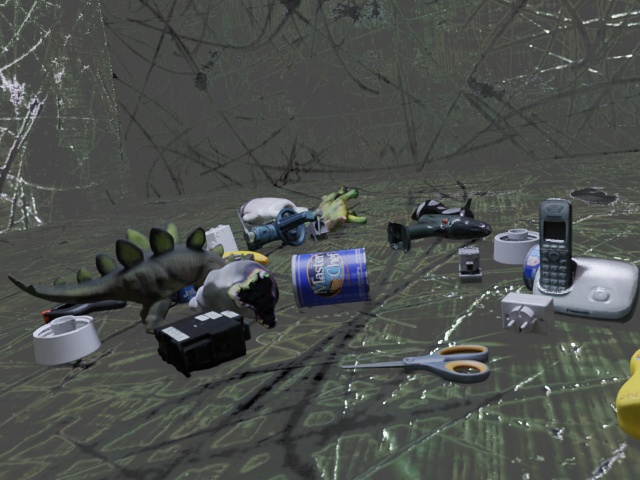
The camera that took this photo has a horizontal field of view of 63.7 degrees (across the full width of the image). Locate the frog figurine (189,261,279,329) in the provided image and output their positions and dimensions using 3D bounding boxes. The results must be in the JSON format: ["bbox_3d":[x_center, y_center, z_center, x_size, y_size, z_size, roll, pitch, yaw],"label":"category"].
[{"bbox_3d":[-0.159,0.102,0.953,0.158,0.124,0.136,-8,-26,45],"label":"frog figurine"}]

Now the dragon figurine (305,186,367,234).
[{"bbox_3d":[0.005,-0.088,1.751,0.244,0.121,0.412,-21,15,-20],"label":"dragon figurine"}]

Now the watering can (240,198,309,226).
[{"bbox_3d":[-0.199,-0.097,1.846,0.224,0.103,0.349,5,9,40],"label":"watering can"}]
